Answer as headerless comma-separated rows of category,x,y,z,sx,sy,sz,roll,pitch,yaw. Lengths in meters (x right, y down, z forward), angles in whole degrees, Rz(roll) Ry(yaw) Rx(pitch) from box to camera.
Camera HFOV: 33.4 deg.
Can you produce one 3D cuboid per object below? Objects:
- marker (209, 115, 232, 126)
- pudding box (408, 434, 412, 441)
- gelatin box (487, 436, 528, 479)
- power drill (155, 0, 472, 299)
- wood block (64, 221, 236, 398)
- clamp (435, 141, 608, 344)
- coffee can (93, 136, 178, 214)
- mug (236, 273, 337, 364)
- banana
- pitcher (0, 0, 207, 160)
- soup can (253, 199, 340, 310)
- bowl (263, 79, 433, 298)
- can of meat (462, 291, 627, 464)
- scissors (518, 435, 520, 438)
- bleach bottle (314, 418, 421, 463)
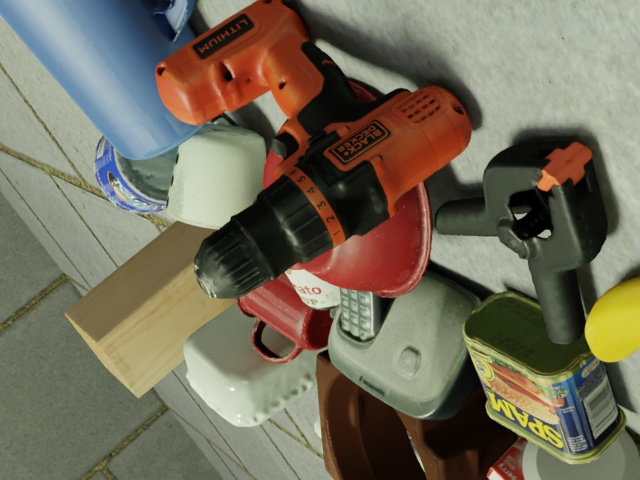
marker,-0.071,-0.083,0.959,0.121,0.020,0.020,45,162,13
pudding box,0.065,0.152,1.087,0.090,0.039,0.114,55,162,-17
gelatin box,0.184,0.183,0.808,0.089,0.073,0.030,44,161,19
power drill,-0.028,-0.063,0.657,0.188,0.184,0.057,48,165,39
wood block,-0.152,0.056,1.134,0.091,0.206,0.090,27,152,51
clamp,0.116,-0.012,0.625,0.120,0.039,0.171,36,156,22
coffee can,-0.159,-0.081,1.038,0.103,0.102,0.140,52,163,-10
mug,-0.023,0.061,0.996,0.082,0.117,0.093,32,-175,32
banana,0.190,0.046,0.566,0.069,0.037,0.198,53,162,-12
pitcher,-0.171,-0.185,0.836,0.242,0.145,0.149,56,174,-32
soup can,-0.006,0.001,0.898,0.069,0.068,0.102,28,153,50
bowl,0.007,-0.028,0.739,0.162,0.055,0.162,39,139,44
can of meat,0.151,0.091,0.727,0.102,0.057,0.084,27,150,49
scissors,0.228,0.211,0.850,0.202,0.016,0.096,23,136,34
bleach bottle,0.078,0.237,1.124,0.067,0.102,0.251,9,-169,-38
